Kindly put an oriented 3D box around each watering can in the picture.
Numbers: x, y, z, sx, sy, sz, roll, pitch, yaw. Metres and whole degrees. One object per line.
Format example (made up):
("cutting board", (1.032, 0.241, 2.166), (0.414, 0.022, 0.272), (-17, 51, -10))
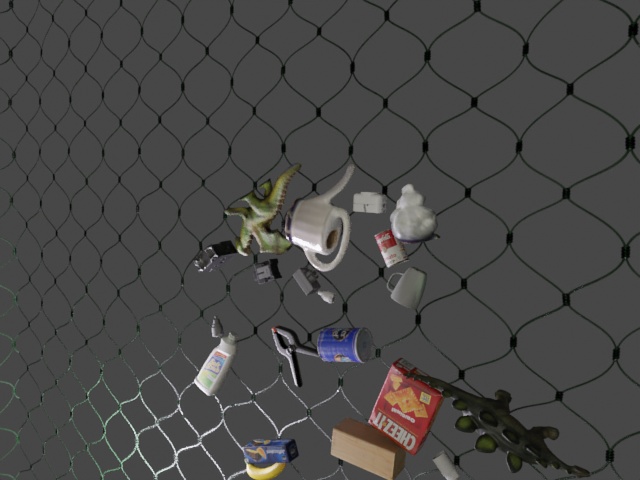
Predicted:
("watering can", (0.005, -0.080, 1.596), (0.225, 0.104, 0.345), (16, 102, 32))

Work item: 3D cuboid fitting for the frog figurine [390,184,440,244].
("frog figurine", (0.258, -0.074, 1.429), (0.137, 0.124, 0.158), (5, 108, 52))

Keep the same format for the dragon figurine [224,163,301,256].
("dragon figurine", (-0.166, -0.069, 1.733), (0.405, 0.124, 0.242), (-27, 95, 33))
